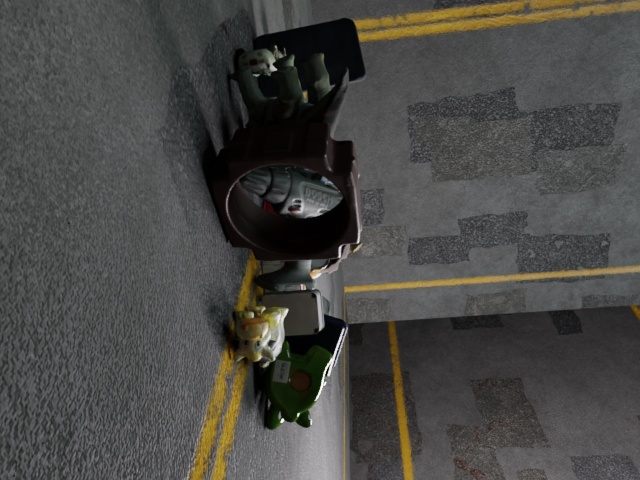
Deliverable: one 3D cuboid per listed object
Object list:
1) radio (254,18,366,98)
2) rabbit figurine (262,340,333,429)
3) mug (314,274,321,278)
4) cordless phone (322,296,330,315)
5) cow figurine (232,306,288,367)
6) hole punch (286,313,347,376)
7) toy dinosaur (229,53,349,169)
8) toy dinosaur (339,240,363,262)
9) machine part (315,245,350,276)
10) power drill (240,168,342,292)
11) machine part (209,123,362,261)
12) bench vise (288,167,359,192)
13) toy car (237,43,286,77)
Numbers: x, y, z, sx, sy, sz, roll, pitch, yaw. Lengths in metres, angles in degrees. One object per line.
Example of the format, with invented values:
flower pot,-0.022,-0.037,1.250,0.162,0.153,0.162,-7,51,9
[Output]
radio,-0.022,-0.387,1.153,0.073,0.230,0.131,-77,157,-74
rabbit figurine,-0.046,0.259,0.974,0.170,0.121,0.159,135,-45,-78
mug,-0.032,0.060,1.500,0.107,0.081,0.109,94,-18,-67
cordless phone,-0.049,0.117,1.291,0.146,0.089,0.184,-73,139,-75
cow figurine,-0.093,0.151,0.812,0.167,0.068,0.098,6,85,-83
hole punch,-0.011,0.202,1.077,0.092,0.116,0.142,-35,143,-87
toy dinosaur,-0.038,-0.186,0.851,0.405,0.131,0.192,44,-24,62
toy dinosaur,0.016,-0.029,1.491,0.198,0.105,0.471,52,-12,1
machine part,-0.003,-0.004,1.247,0.056,0.179,0.179,20,-54,46
power drill,-0.061,-0.018,0.935,0.086,0.232,0.207,10,-84,52
machine part,-0.043,-0.065,0.774,0.087,0.201,0.201,-84,168,-46
bench vise,-0.012,-0.110,1.125,0.129,0.223,0.241,-39,-137,38
toy car,-0.107,-0.337,1.021,0.202,0.074,0.056,-75,157,-73
